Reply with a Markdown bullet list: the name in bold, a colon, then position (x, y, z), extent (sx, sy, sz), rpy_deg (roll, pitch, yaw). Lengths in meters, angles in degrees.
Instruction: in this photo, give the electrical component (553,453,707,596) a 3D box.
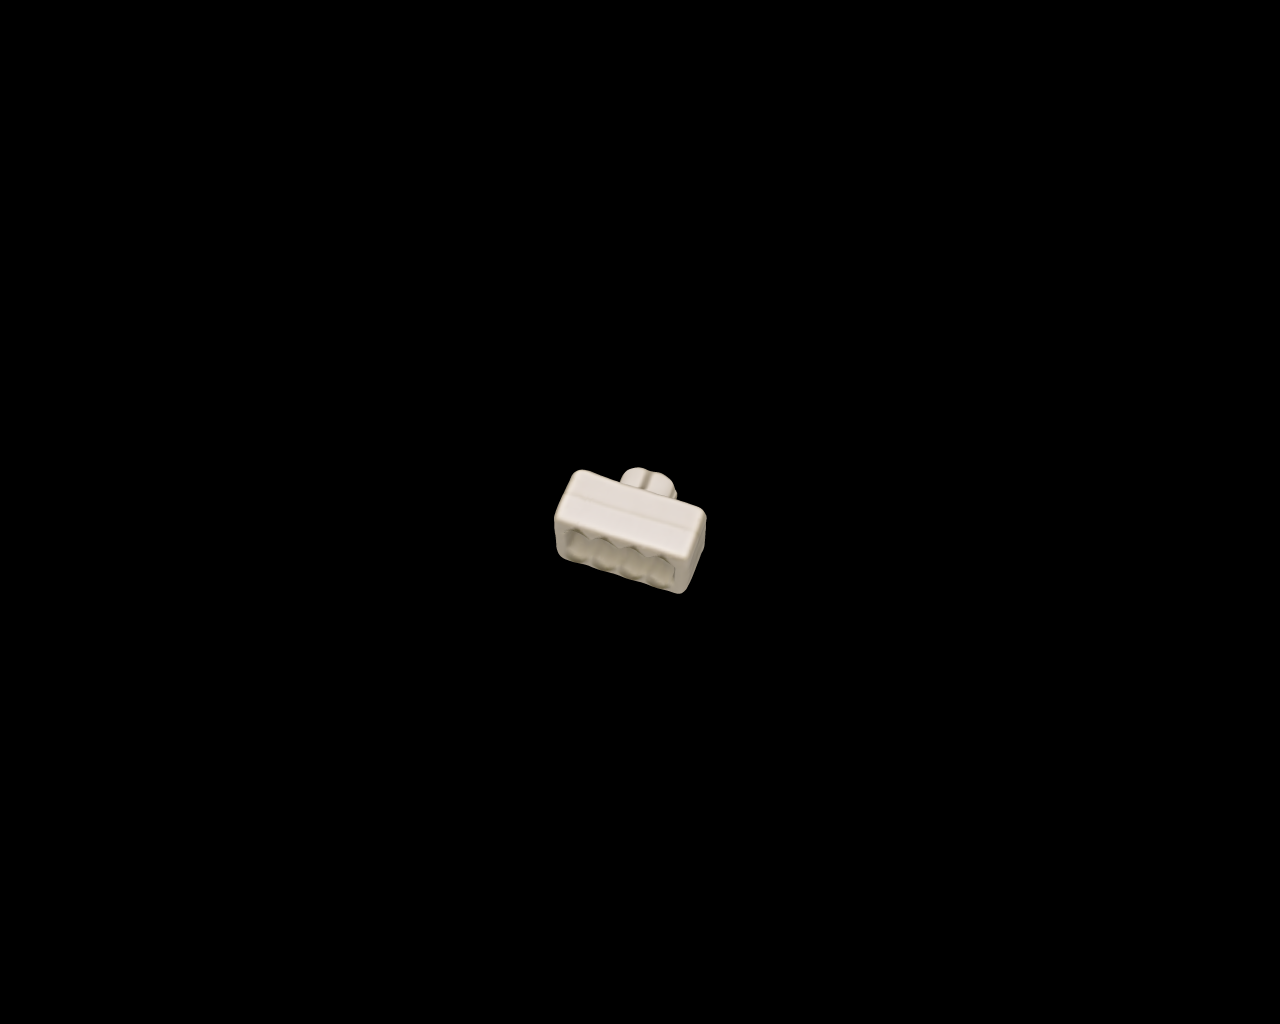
- **electrical component**: position (0.001, -0.003, 0.650), extent (0.083, 0.076, 0.047), rpy_deg (18, -28, 10)
